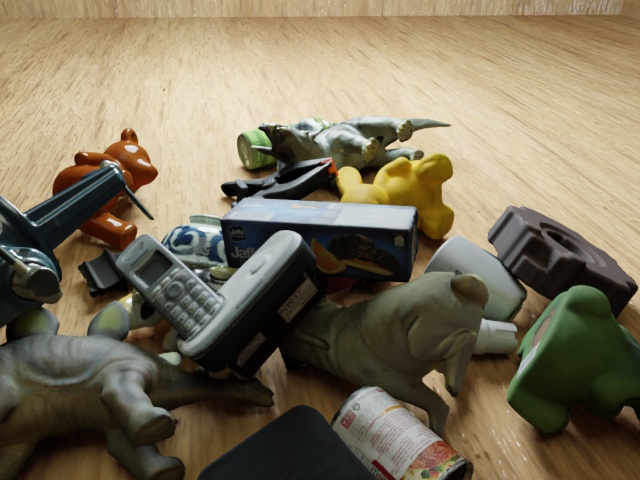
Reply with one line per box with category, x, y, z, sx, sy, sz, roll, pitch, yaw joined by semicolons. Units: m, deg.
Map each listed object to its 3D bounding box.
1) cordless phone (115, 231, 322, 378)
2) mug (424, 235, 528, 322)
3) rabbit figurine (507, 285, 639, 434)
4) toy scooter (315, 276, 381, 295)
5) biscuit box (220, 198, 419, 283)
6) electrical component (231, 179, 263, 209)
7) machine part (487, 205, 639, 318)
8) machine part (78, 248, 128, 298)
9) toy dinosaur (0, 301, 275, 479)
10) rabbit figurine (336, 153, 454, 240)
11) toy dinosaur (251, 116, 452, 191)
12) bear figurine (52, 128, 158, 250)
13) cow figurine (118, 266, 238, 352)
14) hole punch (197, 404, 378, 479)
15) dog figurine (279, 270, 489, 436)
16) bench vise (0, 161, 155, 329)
cordless phone;-0.103;0.029;0.517;0.184;0.088;0.146;35;75;29
mug;0.194;0.053;0.646;0.109;0.080;0.107;-19;48;-43
rabbit figurine;0.287;0.118;0.495;0.170;0.159;0.121;29;28;13
toy scooter;-0.002;0.025;0.676;0.184;0.075;0.135;-18;19;-39
biscuit box;-0.001;-0.002;0.568;0.203;0.062;0.059;4;27;17
electrical component;-0.085;-0.026;0.712;0.048;0.119;0.075;-15;33;-24
machine part;0.293;0.023;0.654;0.179;0.056;0.179;24;24;-11
machine part;-0.234;0.029;0.692;0.139;0.039;0.084;-19;32;-28
toy dinosaur;-0.272;0.138;0.460;0.471;0.105;0.199;1;23;-18
rabbit figurine;0.090;-0.062;0.770;0.163;0.121;0.173;19;31;40
toy dinosaur;0.057;-0.169;0.962;0.192;0.131;0.405;26;33;33
bear figurine;-0.294;-0.085;0.802;0.132;0.120;0.196;15;29;13
cow figurine;-0.142;0.066;0.577;0.167;0.098;0.068;6;33;-1
hole punch;-0.020;0.204;0.385;0.142;0.092;0.116;-21;51;-38
dog figurine;0.049;0.076;0.514;0.191;0.172;0.121;20;24;14
bench vise;-0.268;-0.007;0.504;0.224;0.128;0.240;-10;30;44
